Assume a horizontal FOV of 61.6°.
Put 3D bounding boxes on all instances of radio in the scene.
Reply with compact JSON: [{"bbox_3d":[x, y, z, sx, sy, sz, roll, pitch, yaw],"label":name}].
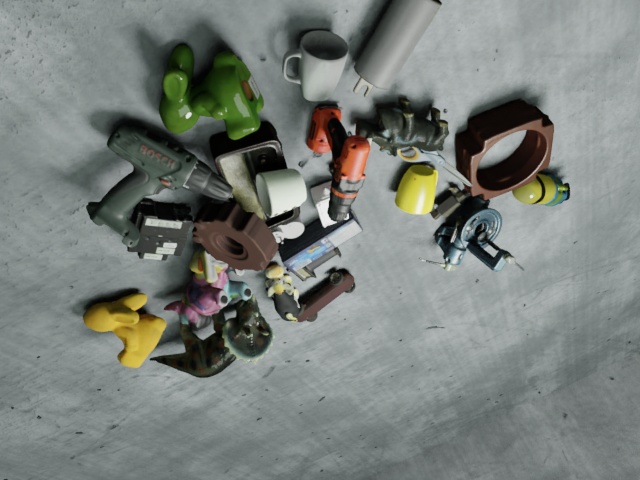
[{"bbox_3d":[-0.124,-0.118,1.078,0.131,0.073,0.229,-19,140,-4],"label":"radio"}]

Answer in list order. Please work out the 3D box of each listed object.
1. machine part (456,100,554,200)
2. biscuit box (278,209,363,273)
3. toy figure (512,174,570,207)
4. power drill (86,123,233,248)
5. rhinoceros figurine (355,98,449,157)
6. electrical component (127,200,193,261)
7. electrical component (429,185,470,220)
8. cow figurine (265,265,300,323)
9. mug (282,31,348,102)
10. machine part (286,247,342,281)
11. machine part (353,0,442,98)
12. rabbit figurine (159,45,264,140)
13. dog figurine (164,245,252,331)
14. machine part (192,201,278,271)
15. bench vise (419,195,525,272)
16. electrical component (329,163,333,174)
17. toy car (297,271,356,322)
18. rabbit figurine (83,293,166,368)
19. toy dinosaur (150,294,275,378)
[{"bbox_3d":[0.414,-0.201,1.218,0.201,0.087,0.200,-21,139,1],"label":"machine part"},{"bbox_3d":[-0.003,-0.004,1.267,0.203,0.063,0.059,-31,139,12],"label":"biscuit box"},{"bbox_3d":[0.565,-0.126,1.362,0.180,0.089,0.082,11,124,-29],"label":"toy figure"},{"bbox_3d":[-0.304,-0.084,0.977,0.232,0.086,0.207,38,111,-23],"label":"power drill"},{"bbox_3d":[0.166,-0.222,1.088,0.190,0.073,0.112,4,131,-14],"label":"rhinoceros figurine"},{"bbox_3d":[-0.336,-0.016,1.111,0.115,0.058,0.134,9,131,-28],"label":"electrical component"},{"bbox_3d":[0.316,-0.093,1.327,0.102,0.045,0.078,-41,164,26],"label":"electrical component"},{"bbox_3d":[-0.097,0.139,1.356,0.068,0.098,0.167,-17,140,4],"label":"cow figurine"},{"bbox_3d":[-0.012,-0.293,0.934,0.109,0.081,0.107,-13,148,-18],"label":"mug"},{"bbox_3d":[-0.011,0.053,1.346,0.139,0.039,0.084,-35,130,18],"label":"machine part"},{"bbox_3d":[0.133,-0.353,0.934,0.079,0.079,0.243,11,129,-33],"label":"machine part"},{"bbox_3d":[-0.200,-0.232,0.895,0.170,0.121,0.158,-15,138,15],"label":"rabbit figurine"},{"bbox_3d":[-0.276,0.109,1.241,0.219,0.191,0.108,-19,-179,38],"label":"dog figurine"},{"bbox_3d":[-0.175,-0.003,1.096,0.179,0.056,0.179,18,146,12],"label":"machine part"},{"bbox_3d":[0.387,0.010,1.334,0.129,0.241,0.223,20,109,-33],"label":"bench vise"},{"bbox_3d":[0.051,-0.157,1.154,0.063,0.021,0.094,-30,139,10],"label":"electrical component"},{"bbox_3d":[0.006,0.152,1.449,0.202,0.053,0.089,-39,148,14],"label":"toy car"},{"bbox_3d":[-0.460,0.199,1.252,0.173,0.122,0.162,31,126,-22],"label":"rabbit figurine"},{"bbox_3d":[-0.268,0.271,1.352,0.405,0.192,0.131,-39,135,17],"label":"toy dinosaur"}]
